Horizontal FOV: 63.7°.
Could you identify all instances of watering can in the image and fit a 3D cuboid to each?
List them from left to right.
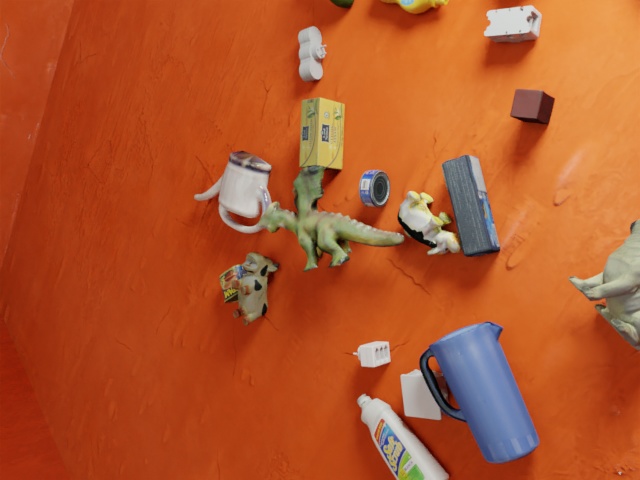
[{"bbox_3d":[-0.252,-0.154,1.503,0.351,0.104,0.222,27,105,38],"label":"watering can"}]

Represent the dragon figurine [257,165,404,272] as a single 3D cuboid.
[{"bbox_3d":[0.004,-0.062,1.234,0.407,0.123,0.242,-17,94,40],"label":"dragon figurine"}]
